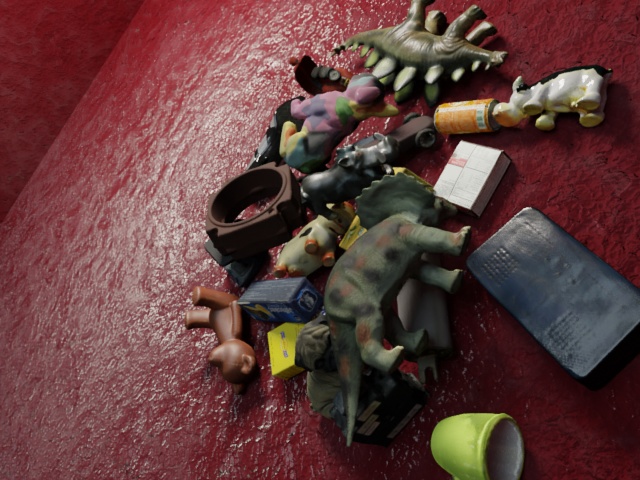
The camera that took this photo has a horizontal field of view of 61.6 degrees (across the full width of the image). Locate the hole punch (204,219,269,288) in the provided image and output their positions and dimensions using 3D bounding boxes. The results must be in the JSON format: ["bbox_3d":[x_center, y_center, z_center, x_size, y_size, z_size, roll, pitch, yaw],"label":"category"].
[{"bbox_3d":[-0.176,0.029,1.196,0.116,0.092,0.142,-36,38,-13],"label":"hole punch"}]

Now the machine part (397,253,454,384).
[{"bbox_3d":[0.159,0.099,0.833,0.079,0.079,0.243,-22,53,33],"label":"machine part"}]

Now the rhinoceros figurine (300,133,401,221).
[{"bbox_3d":[0.055,-0.110,0.905,0.190,0.112,0.073,-25,27,31],"label":"rhinoceros figurine"}]

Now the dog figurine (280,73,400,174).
[{"bbox_3d":[0.040,-0.227,1.044,0.219,0.108,0.191,-5,63,40],"label":"dog figurine"}]

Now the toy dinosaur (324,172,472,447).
[{"bbox_3d":[0.081,0.059,0.757,0.192,0.131,0.405,26,69,32],"label":"toy dinosaur"}]

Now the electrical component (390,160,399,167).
[{"bbox_3d":[0.135,-0.118,1.017,0.063,0.021,0.094,13,76,46],"label":"electrical component"}]

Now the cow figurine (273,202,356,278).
[{"bbox_3d":[-0.002,-0.003,1.031,0.195,0.085,0.127,-43,24,32],"label":"cow figurine"}]

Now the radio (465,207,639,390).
[{"bbox_3d":[0.314,0.067,0.709,0.131,0.073,0.230,-47,45,12],"label":"radio"}]

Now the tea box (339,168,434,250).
[{"bbox_3d":[0.113,-0.039,0.937,0.169,0.068,0.098,-59,15,-2],"label":"tea box"}]

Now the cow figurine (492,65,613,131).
[{"bbox_3d":[0.356,-0.225,0.834,0.168,0.068,0.098,6,67,42],"label":"cow figurine"}]

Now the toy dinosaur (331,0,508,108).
[{"bbox_3d":[0.180,-0.377,1.061,0.198,0.105,0.472,-57,39,6],"label":"toy dinosaur"}]

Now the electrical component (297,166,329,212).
[{"bbox_3d":[0.000,-0.093,1.113,0.075,0.047,0.119,-31,48,27],"label":"electrical component"}]

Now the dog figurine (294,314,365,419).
[{"bbox_3d":[0.002,0.206,0.838,0.172,0.190,0.121,-53,42,9],"label":"dog figurine"}]

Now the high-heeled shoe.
[{"bbox_3d":[-0.105,-0.227,1.293,0.249,0.086,0.145,-61,7,-28],"label":"high-heeled shoe"}]

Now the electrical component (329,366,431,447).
[{"bbox_3d":[0.083,0.237,0.785,0.115,0.134,0.058,-51,43,6],"label":"electrical component"}]

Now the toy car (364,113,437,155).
[{"bbox_3d":[0.124,-0.169,1.003,0.202,0.053,0.089,-28,40,5],"label":"toy car"}]

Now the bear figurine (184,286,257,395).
[{"bbox_3d":[-0.199,0.203,1.082,0.196,0.132,0.120,-102,30,-41],"label":"bear figurine"}]

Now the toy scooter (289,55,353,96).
[{"bbox_3d":[0.005,-0.358,1.191,0.184,0.135,0.075,25,84,46],"label":"toy scooter"}]

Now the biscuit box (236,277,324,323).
[{"bbox_3d":[-0.078,0.115,1.019,0.203,0.059,0.063,-10,38,55],"label":"biscuit box"}]

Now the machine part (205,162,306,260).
[{"bbox_3d":[-0.139,-0.067,1.141,0.202,0.087,0.201,-19,39,10],"label":"machine part"}]
